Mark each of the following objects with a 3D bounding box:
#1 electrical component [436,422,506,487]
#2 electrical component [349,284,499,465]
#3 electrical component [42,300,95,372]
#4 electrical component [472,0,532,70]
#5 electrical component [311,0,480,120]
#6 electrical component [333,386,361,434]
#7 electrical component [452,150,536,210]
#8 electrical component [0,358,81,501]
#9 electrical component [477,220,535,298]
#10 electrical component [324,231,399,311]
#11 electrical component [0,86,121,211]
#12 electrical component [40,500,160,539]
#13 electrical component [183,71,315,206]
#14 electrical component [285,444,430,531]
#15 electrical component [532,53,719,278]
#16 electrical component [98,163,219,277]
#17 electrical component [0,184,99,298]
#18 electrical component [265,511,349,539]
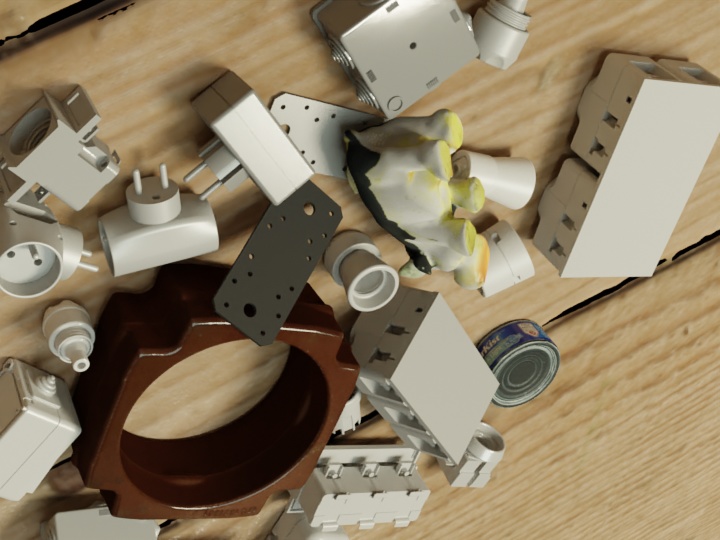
[{"bbox_3d":[0.114,0.186,1.082,0.066,0.048,0.055,10,126,-35],"label":"electrical component"},{"bbox_3d":[0.053,0.091,0.946,0.089,0.062,0.150,-59,138,-22],"label":"electrical component"},{"bbox_3d":[-0.210,0.051,0.785,0.035,0.061,0.035,-15,130,-19],"label":"electrical component"},{"bbox_3d":[0.106,-0.184,0.796,0.043,0.043,0.062,11,117,-35],"label":"electrical component"},{"bbox_3d":[0.028,-0.167,0.761,0.100,0.048,0.099,-37,133,0],"label":"electrical component"},{"bbox_3d":[-0.018,0.120,0.961,0.040,0.040,0.046,-21,137,-14],"label":"electrical component"},{"bbox_3d":[0.105,-0.076,0.880,0.065,0.044,0.044,8,119,-28],"label":"electrical component"},{"bbox_3d":[-0.254,0.117,0.811,0.096,0.061,0.061,-47,133,10],"label":"electrical component"},{"bbox_3d":[0.116,-0.008,0.929,0.047,0.055,0.055,-28,133,-3],"label":"electrical component"},{"bbox_3d":[0.000,0.000,0.868,0.045,0.055,0.045,-15,130,-19],"label":"electrical component"},{"bbox_3d":[-0.197,-0.076,0.709,0.081,0.042,0.064,-42,137,6],"label":"electrical component"},{"bbox_3d":[-0.215,0.245,0.903,0.100,0.099,0.048,-1,155,-29],"label":"electrical component"},{"bbox_3d":[-0.089,-0.080,0.754,0.076,0.047,0.083,-40,127,-3],"label":"electrical component"},{"bbox_3d":[0.000,0.206,1.020,0.121,0.063,0.078,5,121,-32],"label":"electrical component"},{"bbox_3d":[0.231,-0.088,0.927,0.105,0.060,0.186,0,124,-29],"label":"electrical component"},{"bbox_3d":[-0.145,-0.040,0.765,0.077,0.043,0.079,-15,129,-19],"label":"electrical component"},{"bbox_3d":[-0.213,-0.016,0.722,0.079,0.077,0.043,20,112,-39],"label":"electrical component"},{"bbox_3d":[-0.056,0.278,1.046,0.054,0.059,0.095,17,114,-37],"label":"electrical component"}]
